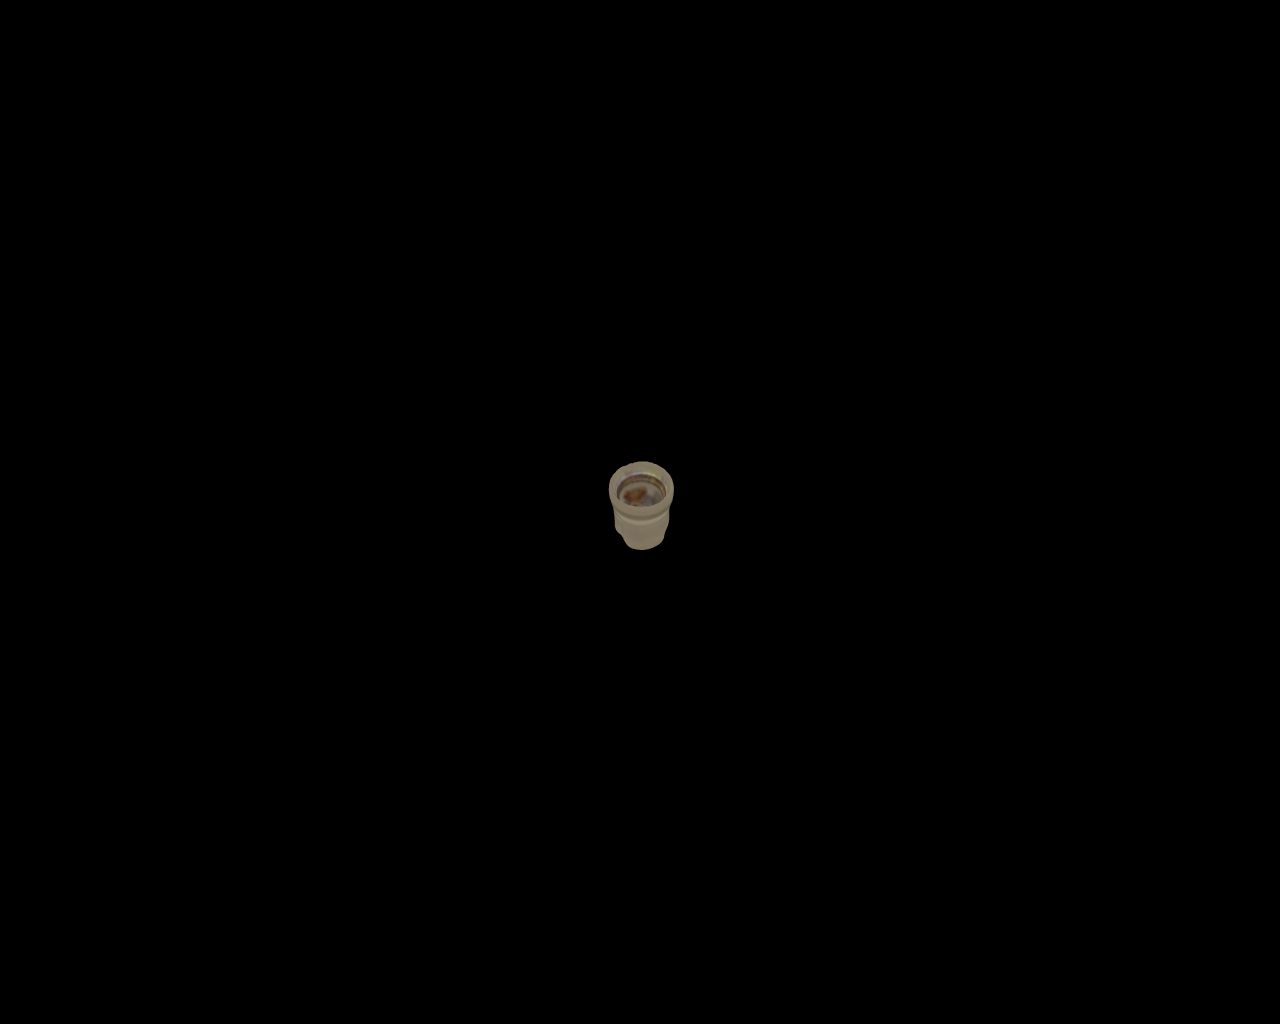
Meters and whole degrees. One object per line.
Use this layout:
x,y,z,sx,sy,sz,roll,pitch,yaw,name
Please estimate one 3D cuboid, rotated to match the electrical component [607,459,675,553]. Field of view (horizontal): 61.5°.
0.001,-0.003,0.650,0.040,0.040,0.046,0,-40,0,electrical component
